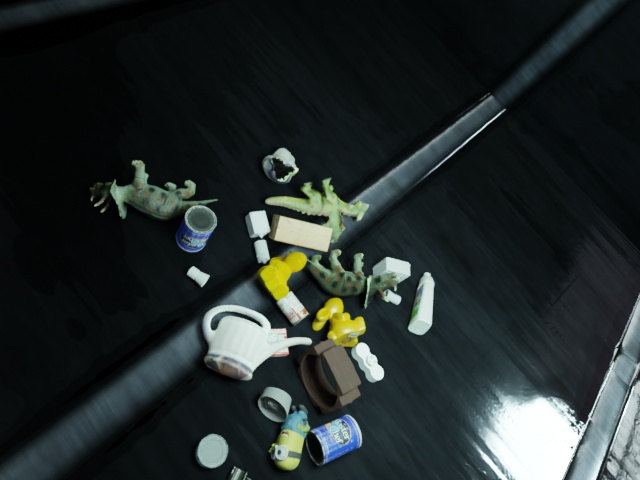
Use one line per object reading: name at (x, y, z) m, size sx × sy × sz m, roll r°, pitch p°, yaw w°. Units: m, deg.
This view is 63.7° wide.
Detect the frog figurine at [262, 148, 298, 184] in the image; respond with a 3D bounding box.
frog figurine at (-0.160, -0.296, 2.024) m, size 0.137 × 0.120 × 0.162 m, roll 6°, pitch 24°, yaw -16°

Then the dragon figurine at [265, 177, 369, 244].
dragon figurine at (0.006, -0.100, 1.986) m, size 0.413 × 0.120 × 0.244 m, roll -18°, pitch 80°, yaw -26°

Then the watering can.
watering can at (-0.210, 0.328, 1.589) m, size 0.347 × 0.102 × 0.229 m, roll 21°, pitch 54°, yaw -2°
